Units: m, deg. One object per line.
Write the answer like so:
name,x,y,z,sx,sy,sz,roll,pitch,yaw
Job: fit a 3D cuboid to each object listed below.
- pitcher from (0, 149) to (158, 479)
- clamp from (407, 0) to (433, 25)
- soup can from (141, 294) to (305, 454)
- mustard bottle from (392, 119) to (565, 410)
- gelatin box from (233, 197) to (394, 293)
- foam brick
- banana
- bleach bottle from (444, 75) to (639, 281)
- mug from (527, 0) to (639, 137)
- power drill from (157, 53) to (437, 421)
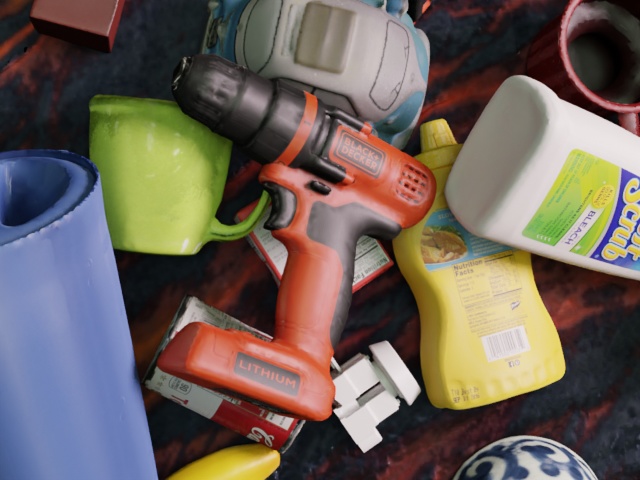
pitcher,-0.162,0.074,0.616,0.149,0.145,0.243,-24,122,-26
clamp,0.034,-0.205,0.692,0.039,0.120,0.171,-50,125,-2
soup can,-0.056,0.086,0.693,0.102,0.068,0.068,27,83,-6
mustard bottle,0.099,0.012,0.725,0.096,0.058,0.191,-13,88,-19
gelatin box,-0.005,0.001,0.726,0.073,0.030,0.089,-33,92,-11
foam brick,-0.154,-0.170,0.703,0.053,0.051,0.078,15,84,-9
banana,-0.106,0.204,0.696,0.069,0.037,0.198,37,82,-21
bleach bottle,0.208,-0.025,0.708,0.250,0.068,0.103,14,118,-30
mug,0.196,-0.115,0.738,0.093,0.081,0.117,-12,88,-10
power drill,-0.029,0.001,0.634,0.184,0.057,0.187,25,75,-22
